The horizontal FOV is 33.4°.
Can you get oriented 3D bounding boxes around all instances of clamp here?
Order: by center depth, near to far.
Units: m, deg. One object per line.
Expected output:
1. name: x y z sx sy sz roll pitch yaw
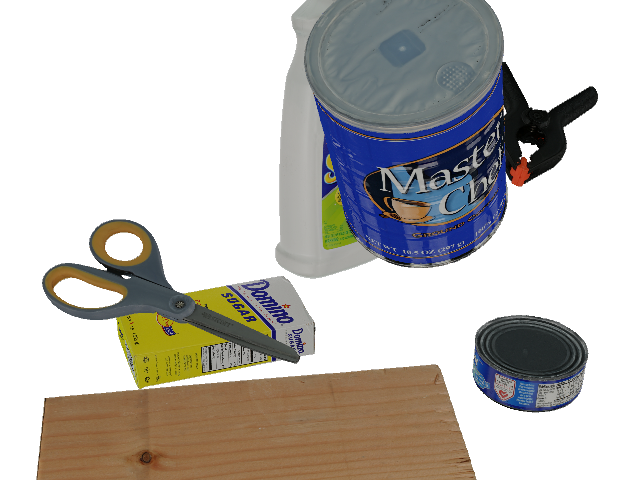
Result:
1. clamp: 0.224 -0.131 1.164 0.120 0.039 0.171 20 49 17

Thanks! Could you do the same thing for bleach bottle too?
1. bleach bottle: 0.006 -0.101 0.897 0.102 0.251 0.068 -18 26 -32

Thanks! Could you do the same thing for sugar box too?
1. sugar box: -0.102 0.085 1.033 0.176 0.048 0.093 -12 33 -16

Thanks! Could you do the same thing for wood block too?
1. wood block: -0.034 0.131 0.546 0.206 0.090 0.091 -4 37 -6

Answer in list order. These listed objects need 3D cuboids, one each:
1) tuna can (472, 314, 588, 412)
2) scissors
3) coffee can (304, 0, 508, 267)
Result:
1. tuna can: 0.161 0.094 0.823 0.086 0.034 0.086 1 29 -1
2. scissors: -0.100 0.032 0.766 0.202 0.096 0.016 8 -37 13
3. coffee can: 0.053 -0.063 0.603 0.103 0.103 0.140 0 -31 11
